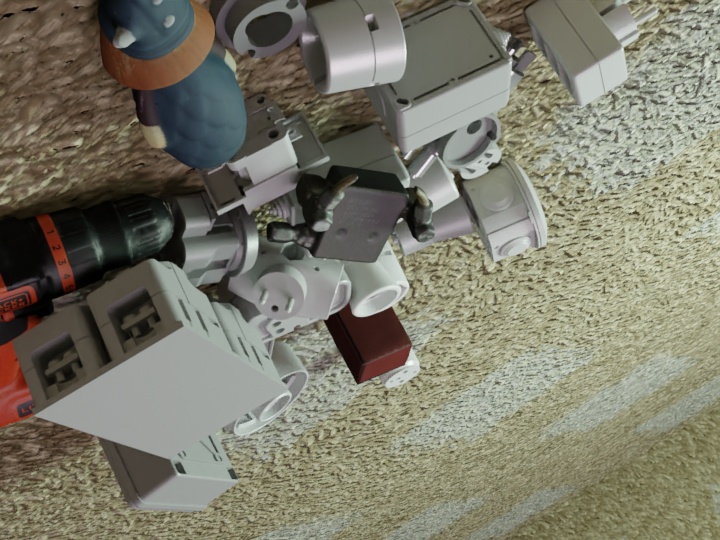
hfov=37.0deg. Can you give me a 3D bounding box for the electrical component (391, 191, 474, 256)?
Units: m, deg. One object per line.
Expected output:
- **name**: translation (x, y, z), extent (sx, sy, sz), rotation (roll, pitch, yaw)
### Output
- **electrical component**: translation (0.057, -0.039, 0.904), extent (0.065, 0.044, 0.044), rotation (-23, 156, -1)

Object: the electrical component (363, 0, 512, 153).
- **electrical component**: translation (0.054, -0.127, 0.693), extent (0.096, 0.061, 0.061), rotation (-26, 156, -7)

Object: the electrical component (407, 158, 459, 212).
- **electrical component**: translation (0.041, -0.059, 0.844), extent (0.078, 0.040, 0.040), rotation (-30, 156, 4)

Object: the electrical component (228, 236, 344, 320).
- **electrical component**: translation (-0.056, 0.011, 0.778), extent (0.079, 0.077, 0.043), rotation (-78, -175, -69)

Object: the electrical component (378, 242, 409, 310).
- **electrical component**: translation (0.010, 0.006, 0.933), extent (0.055, 0.047, 0.055), rotation (-24, 156, -11)

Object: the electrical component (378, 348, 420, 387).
- **electrical component**: translation (0.032, 0.087, 1.111), extent (0.045, 0.055, 0.045), rotation (-24, 156, -11)

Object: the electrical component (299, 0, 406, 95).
- **electrical component**: translation (-0.006, -0.132, 0.629), extent (0.047, 0.055, 0.055), rotation (-17, 154, -17)

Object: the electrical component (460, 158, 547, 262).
- **electrical component**: translation (0.121, -0.050, 0.905), extent (0.051, 0.080, 0.080), rotation (-23, 156, 1)

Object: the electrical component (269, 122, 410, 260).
- **electrical component**: translation (-0.017, -0.051, 0.769), extent (0.096, 0.061, 0.061), rotation (-22, 156, -14)

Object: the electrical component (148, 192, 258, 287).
- **electrical component**: translation (-0.106, -0.021, 0.737), extent (0.057, 0.058, 0.078), rotation (-9, 150, -32)

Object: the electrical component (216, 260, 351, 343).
- **electrical component**: translation (-0.062, 0.012, 0.849), extent (0.095, 0.059, 0.053), rotation (-23, 156, -14)

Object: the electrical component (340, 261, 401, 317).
- **electrical component**: translation (0.000, 0.000, 0.886), extent (0.044, 0.065, 0.044), rotation (-24, 157, -11)

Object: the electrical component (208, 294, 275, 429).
- **electrical component**: translation (-0.119, 0.082, 0.908), extent (0.079, 0.063, 0.121), rotation (17, 148, 0)

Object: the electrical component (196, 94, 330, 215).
- **electrical component**: translation (-0.066, -0.076, 0.690), extent (0.081, 0.042, 0.063), rotation (-27, 155, -5)

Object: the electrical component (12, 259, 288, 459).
- **electrical component**: translation (-0.136, 0.063, 0.727), extent (0.105, 0.060, 0.186), rotation (-31, 157, 5)

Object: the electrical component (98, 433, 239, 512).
- **electrical component**: translation (-0.174, 0.154, 0.953), extent (0.056, 0.108, 0.109), rotation (-37, 155, 11)

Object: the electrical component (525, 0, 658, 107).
- **electrical component**: translation (0.165, -0.164, 0.735), extent (0.077, 0.065, 0.047), rotation (-31, 156, 6)

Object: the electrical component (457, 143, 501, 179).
- **electrical component**: translation (0.079, -0.096, 0.802), extent (0.040, 0.046, 0.040), rotation (-24, 156, -11)

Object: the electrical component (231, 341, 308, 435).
- **electrical component**: translation (-0.101, 0.110, 1.028), extent (0.099, 0.064, 0.099), rotation (-37, 159, -16)
